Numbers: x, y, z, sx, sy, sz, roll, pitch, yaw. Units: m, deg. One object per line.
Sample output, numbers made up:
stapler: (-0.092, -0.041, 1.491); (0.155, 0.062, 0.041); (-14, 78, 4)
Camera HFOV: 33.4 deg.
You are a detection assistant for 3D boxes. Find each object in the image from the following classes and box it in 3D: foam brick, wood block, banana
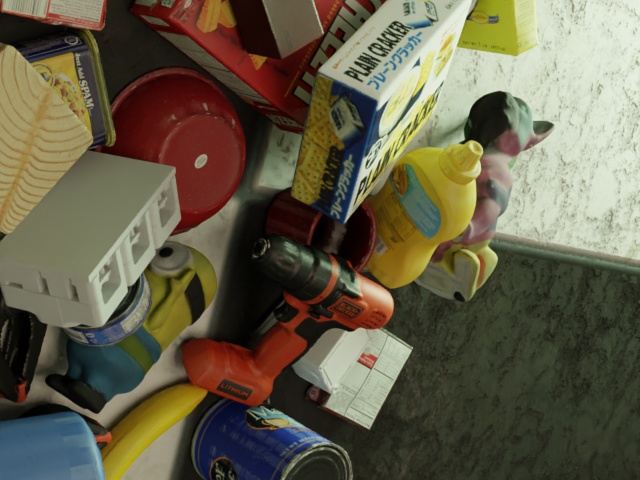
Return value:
foam brick: (-0.041, -0.201, 0.908); (0.052, 0.051, 0.078); (-36, 126, -27)
wood block: (-0.262, -0.087, 0.749); (0.090, 0.206, 0.090); (-52, 131, -16)
banana: (-0.186, 0.207, 1.035); (0.197, 0.037, 0.069); (-53, 149, -13)

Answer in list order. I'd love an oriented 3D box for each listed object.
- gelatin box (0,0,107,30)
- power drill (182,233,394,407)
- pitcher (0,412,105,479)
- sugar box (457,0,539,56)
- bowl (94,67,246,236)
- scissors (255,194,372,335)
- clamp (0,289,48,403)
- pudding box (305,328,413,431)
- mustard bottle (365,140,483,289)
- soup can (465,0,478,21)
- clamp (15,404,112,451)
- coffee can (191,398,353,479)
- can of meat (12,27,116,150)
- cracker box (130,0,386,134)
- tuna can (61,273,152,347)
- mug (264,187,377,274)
gelatin box: (-0.224, -0.188, 0.839); (0.089, 0.073, 0.030); (3, 104, -42)
power drill: (-0.045, 0.080, 1.032); (0.188, 0.057, 0.184); (-38, 136, 23)
pitcher: (-0.303, 0.218, 0.852); (0.242, 0.149, 0.145); (-8, 94, -29)
sugar box: (0.181, -0.291, 1.142); (0.048, 0.093, 0.176); (-31, 122, -31)
bowl: (-0.123, -0.075, 0.977); (0.161, 0.055, 0.162); (-14, 113, -37)
scissors: (0.013, 0.041, 1.162); (0.201, 0.016, 0.096); (-55, 132, -11)
clamp: (-0.268, 0.045, 0.878); (0.164, 0.036, 0.210); (-31, 131, -61)
pudding box: (0.045, 0.150, 1.212); (0.090, 0.039, 0.113); (35, 83, -43)
mustard bottle: (0.103, -0.037, 1.070); (0.058, 0.096, 0.192); (-14, 156, -37)
soup can: (0.110, -0.269, 1.104); (0.102, 0.069, 0.068); (25, 87, -43)
clamp: (-0.272, 0.182, 0.948); (0.171, 0.039, 0.120); (-20, 122, -32)
coffee can: (-0.051, 0.227, 1.084); (0.102, 0.141, 0.103); (-15, 114, -37)
can of meat: (-0.224, -0.115, 0.875); (0.083, 0.058, 0.102); (-23, 118, -32)
cracker box: (-0.045, -0.218, 0.984); (0.213, 0.072, 0.164); (35, 82, -43)
tuna can: (-0.190, 0.047, 0.920); (0.086, 0.086, 0.034); (-46, 154, -19)
mug: (-0.007, 0.001, 1.085); (0.093, 0.082, 0.117); (24, 88, -43)
